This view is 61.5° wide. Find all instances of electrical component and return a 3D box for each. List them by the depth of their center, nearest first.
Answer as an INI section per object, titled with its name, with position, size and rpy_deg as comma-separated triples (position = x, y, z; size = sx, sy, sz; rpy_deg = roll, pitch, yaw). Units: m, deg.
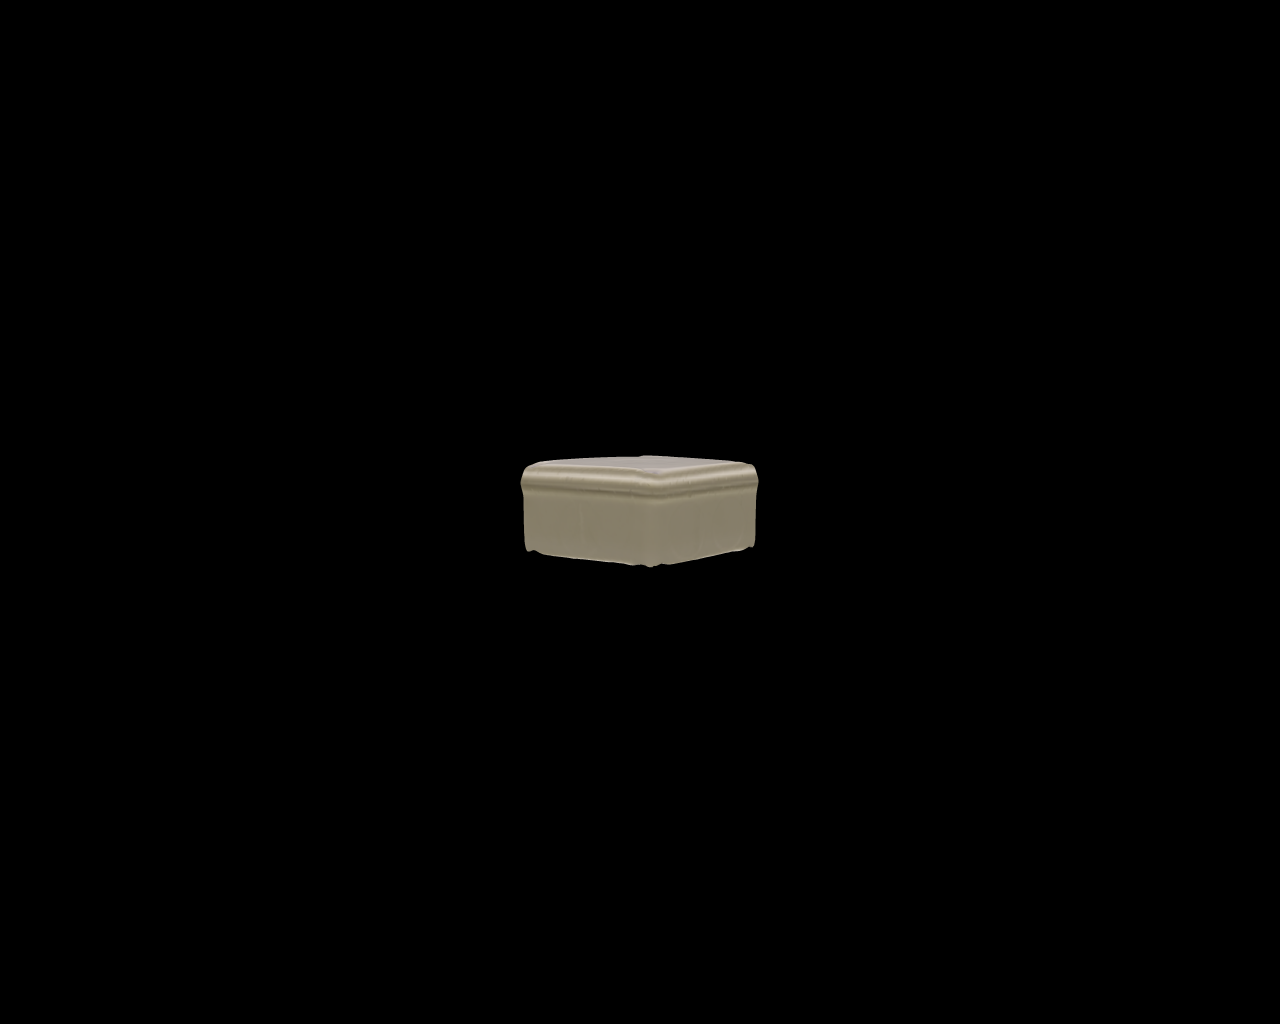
[electrical component]
position = 0.001, -0.003, 0.650
size = 0.109, 0.056, 0.109
rpy_deg = 5, 8, 40
